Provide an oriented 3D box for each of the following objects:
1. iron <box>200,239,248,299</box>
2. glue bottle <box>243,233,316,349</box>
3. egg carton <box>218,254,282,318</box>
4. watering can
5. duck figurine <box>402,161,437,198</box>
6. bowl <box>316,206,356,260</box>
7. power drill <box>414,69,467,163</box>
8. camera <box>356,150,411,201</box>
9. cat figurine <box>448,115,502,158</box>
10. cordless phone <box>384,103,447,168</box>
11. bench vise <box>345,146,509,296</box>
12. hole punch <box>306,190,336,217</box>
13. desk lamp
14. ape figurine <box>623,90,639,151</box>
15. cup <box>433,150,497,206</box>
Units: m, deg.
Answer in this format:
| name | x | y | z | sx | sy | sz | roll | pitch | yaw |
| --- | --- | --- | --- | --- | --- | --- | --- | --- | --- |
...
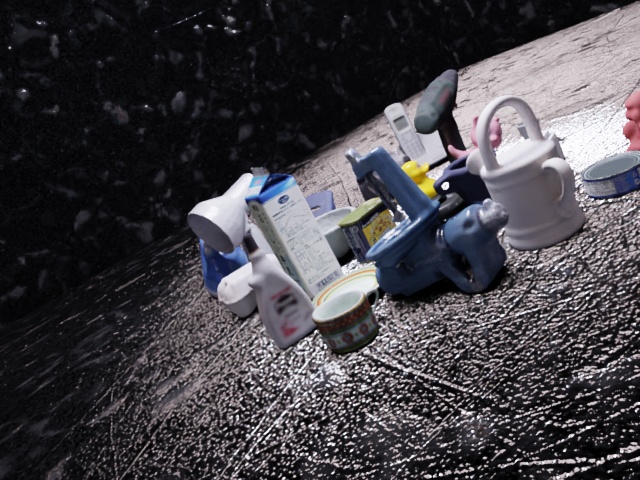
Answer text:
| name | x | y | z | sx | sy | sz | roll | pitch | yaw |
| --- | --- | --- | --- | --- | --- | --- | --- | --- | --- |
| iron | -0.236 | 0.040 | 1.315 | 0.118 | 0.141 | 0.258 | -28 | 14 | -4 |
| glue bottle | -0.068 | 0.067 | 0.830 | 0.078 | 0.173 | 0.037 | -34 | 15 | -25 |
| egg carton | -0.121 | 0.083 | 1.092 | 0.150 | 0.069 | 0.107 | -32 | 15 | -20 |
| watering can | 0.258 | -0.093 | 0.754 | 0.101 | 0.194 | 0.172 | -37 | 17 | -35 |
| duck figurine | 0.197 | -0.123 | 1.211 | 0.104 | 0.086 | 0.077 | -29 | 14 | -6 |
| bowl | 0.010 | 0.004 | 1.123 | 0.167 | 0.075 | 0.167 | -26 | 14 | 7 |
| power drill | 0.286 | -0.252 | 1.256 | 0.075 | 0.208 | 0.230 | -16 | 18 | 38 |
| camera | 0.141 | -0.147 | 1.375 | 0.142 | 0.101 | 0.137 | -16 | 18 | 39 |
| cat figurine | 0.323 | -0.195 | 1.169 | 0.127 | 0.118 | 0.067 | -26 | 14 | 4 |
| cordless phone | 0.253 | -0.275 | 1.451 | 0.147 | 0.185 | 0.094 | -29 | 14 | -7 |
| bench vise | 0.132 | -0.038 | 0.737 | 0.207 | 0.220 | 0.122 | -20 | 16 | 27 |
| hole punch | -0.006 | -0.055 | 1.338 | 0.108 | 0.091 | 0.101 | -22 | 15 | 19 |
| desk lamp | -0.154 | -0.023 | 1.239 | 0.204 | 0.214 | 0.117 | -37 | 17 | -34 |
| ape figurine | 0.485 | -0.179 | 0.857 | 0.076 | 0.092 | 0.078 | -20 | 16 | 27 |
| cup | 0.251 | -0.084 | 0.947 | 0.118 | 0.095 | 0.091 | -29 | 14 | -8 |
